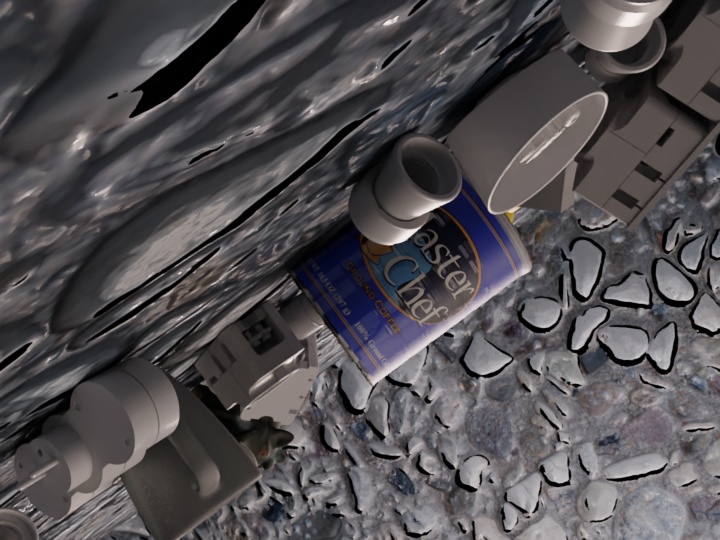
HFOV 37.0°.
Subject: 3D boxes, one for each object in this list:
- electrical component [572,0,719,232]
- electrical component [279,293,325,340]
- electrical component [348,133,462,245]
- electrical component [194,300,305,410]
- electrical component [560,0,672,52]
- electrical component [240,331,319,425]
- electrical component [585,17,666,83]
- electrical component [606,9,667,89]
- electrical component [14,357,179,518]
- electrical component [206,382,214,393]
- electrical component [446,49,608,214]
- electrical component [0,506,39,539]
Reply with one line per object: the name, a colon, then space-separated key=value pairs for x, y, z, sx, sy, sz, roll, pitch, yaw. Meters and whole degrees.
electrical component: x=0.223 y=-0.132 z=0.747 sx=0.186 sy=0.060 sz=0.105 roll=-56 pitch=-175 yaw=36
electrical component: x=-0.037 y=0.031 z=0.917 sx=0.065 sy=0.044 sz=0.044 roll=-34 pitch=177 yaw=26
electrical component: x=0.024 y=-0.045 z=0.609 sx=0.045 sy=0.045 sz=0.055 roll=-32 pitch=174 yaw=-42
electrical component: x=-0.087 y=0.073 z=0.863 sx=0.050 sy=0.055 sz=0.089 roll=-33 pitch=174 yaw=-33
electrical component: x=0.117 y=-0.127 z=0.480 sx=0.045 sy=0.045 sz=0.055 roll=-36 pitch=174 yaw=-5
electrical component: x=-0.074 y=0.089 z=0.970 sx=0.050 sy=0.055 sz=0.089 roll=10 pitch=135 yaw=-18
electrical component: x=0.173 y=-0.147 z=0.717 sx=0.044 sy=0.044 sz=0.065 roll=-37 pitch=180 yaw=-1
electrical component: x=0.242 y=-0.154 z=0.818 sx=0.099 sy=0.099 sz=0.064 roll=-40 pitch=-179 yaw=32
electrical component: x=-0.171 y=0.109 z=0.639 sx=0.138 sy=0.052 sz=0.074 roll=-41 pitch=173 yaw=40
electrical component: x=-0.117 y=0.091 z=0.945 sx=0.035 sy=0.035 sz=0.061 roll=-35 pitch=173 yaw=-17
electrical component: x=0.104 y=-0.086 z=0.660 sx=0.099 sy=0.064 sz=0.099 roll=-37 pitch=175 yaw=-3
electrical component: x=-0.285 y=0.217 z=0.837 sx=0.078 sy=0.058 sz=0.057 roll=-31 pitch=176 yaw=-46
